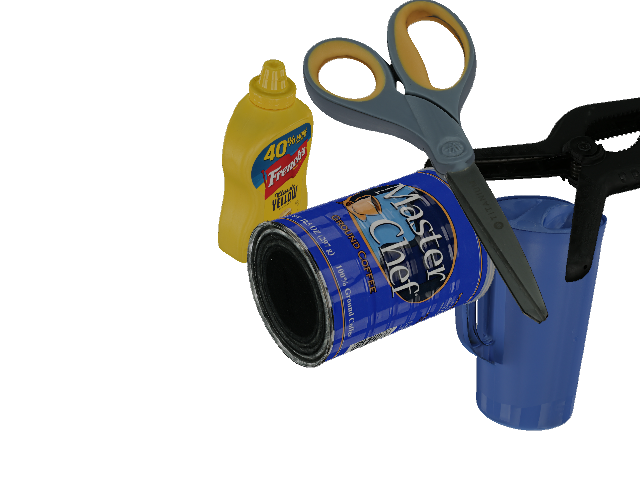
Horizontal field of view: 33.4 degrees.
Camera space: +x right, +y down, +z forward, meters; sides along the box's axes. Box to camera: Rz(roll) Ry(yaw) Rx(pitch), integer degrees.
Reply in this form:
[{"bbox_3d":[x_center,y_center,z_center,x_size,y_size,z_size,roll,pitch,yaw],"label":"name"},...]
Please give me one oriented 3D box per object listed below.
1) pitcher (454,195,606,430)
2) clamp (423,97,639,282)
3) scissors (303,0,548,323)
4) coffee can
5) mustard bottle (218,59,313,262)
[{"bbox_3d":[0.222,0.080,1.159,0.149,0.243,0.145,5,19,11],"label":"pitcher"},{"bbox_3d":[0.211,-0.053,0.845,0.209,0.036,0.165,-25,49,-19],"label":"clamp"},{"bbox_3d":[0.041,-0.042,0.498,0.096,0.201,0.016,-6,-38,4],"label":"scissors"},{"bbox_3d":[0.035,0.016,0.738,0.140,0.103,0.103,-19,10,-29],"label":"coffee can"},{"bbox_3d":[-0.047,-0.076,0.962,0.058,0.192,0.096,33,47,29],"label":"mustard bottle"}]
